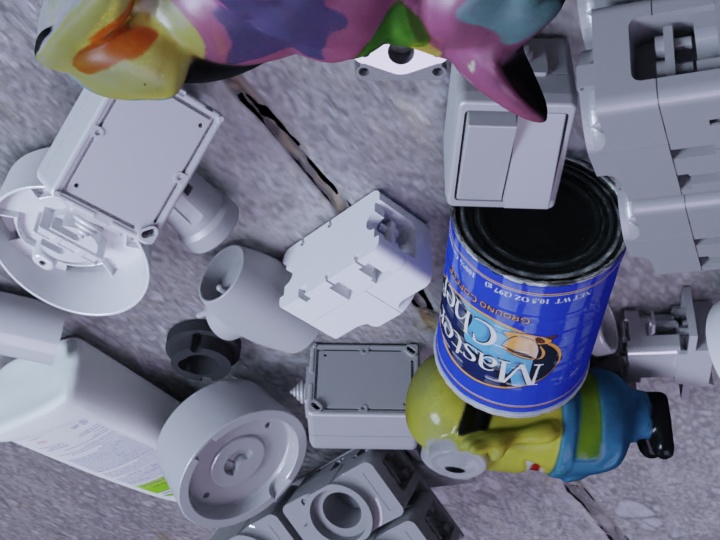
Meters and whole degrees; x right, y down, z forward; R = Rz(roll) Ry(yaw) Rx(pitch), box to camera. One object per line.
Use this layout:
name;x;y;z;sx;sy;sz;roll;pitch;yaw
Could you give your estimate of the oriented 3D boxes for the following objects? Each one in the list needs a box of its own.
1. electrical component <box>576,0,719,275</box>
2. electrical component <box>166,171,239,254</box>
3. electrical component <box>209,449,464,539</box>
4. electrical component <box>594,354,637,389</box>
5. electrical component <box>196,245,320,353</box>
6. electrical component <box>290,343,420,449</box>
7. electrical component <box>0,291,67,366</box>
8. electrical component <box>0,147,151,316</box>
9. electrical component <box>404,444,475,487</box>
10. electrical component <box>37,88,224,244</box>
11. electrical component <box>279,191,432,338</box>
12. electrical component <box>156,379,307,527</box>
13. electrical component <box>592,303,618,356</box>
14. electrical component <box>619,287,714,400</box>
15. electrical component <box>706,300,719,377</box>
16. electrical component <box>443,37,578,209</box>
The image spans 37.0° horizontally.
electrical component;0.146;-0.078;0.503;0.060;0.105;0.186;-6;157;21
electrical component;-0.103;-0.039;0.653;0.040;0.040;0.046;-23;131;27
electrical component;-0.028;0.221;0.854;0.186;0.060;0.105;-33;95;25
electrical component;0.177;0.097;0.810;0.043;0.043;0.081;20;138;-21
electrical component;-0.078;0.025;0.729;0.079;0.043;0.077;-21;137;38
electrical component;-0.003;0.096;0.800;0.096;0.061;0.061;1;142;1
electrical component;-0.250;0.037;0.749;0.081;0.043;0.043;14;140;-15
electrical component;-0.173;-0.024;0.652;0.099;0.064;0.099;1;142;1
electrical component;0.052;0.136;0.861;0.066;0.047;0.076;-9;140;13
electrical component;-0.129;-0.061;0.580;0.062;0.061;0.096;29;92;-30
electrical component;0.000;0.000;0.689;0.056;0.050;0.089;32;132;-32
electrical component;-0.101;0.133;0.812;0.108;0.060;0.108;-22;132;-27
electrical component;0.151;0.043;0.747;0.046;0.040;0.040;-15;139;30
electrical component;0.215;0.053;0.756;0.064;0.042;0.081;-2;141;10
electrical component;0.277;0.049;0.705;0.099;0.099;0.064;23;143;-25
electrical component;0.079;-0.080;0.576;0.062;0.061;0.096;2;142;0
